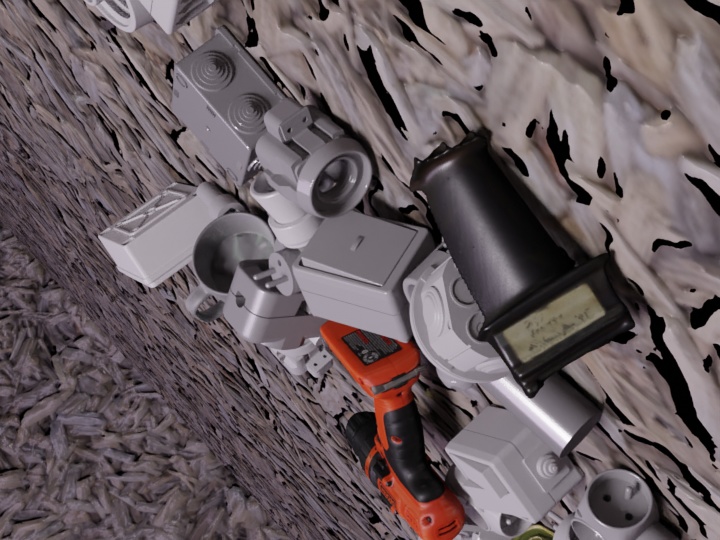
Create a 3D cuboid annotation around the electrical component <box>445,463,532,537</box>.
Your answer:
[{"bbox_3d":[0.106,0.184,0.932,0.077,0.044,0.079,25,151,53],"label":"electrical component"}]

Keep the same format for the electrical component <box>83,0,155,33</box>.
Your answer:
[{"bbox_3d":[-0.177,-0.221,0.766,0.108,0.060,0.108,44,162,19],"label":"electrical component"}]

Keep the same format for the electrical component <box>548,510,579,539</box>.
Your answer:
[{"bbox_3d":[0.174,0.210,0.819,0.079,0.043,0.077,31,154,46],"label":"electrical component"}]

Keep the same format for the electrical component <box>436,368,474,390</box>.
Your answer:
[{"bbox_3d":[0.069,0.057,0.780,0.035,0.035,0.061,33,154,43],"label":"electrical component"}]

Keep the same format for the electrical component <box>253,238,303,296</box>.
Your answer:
[{"bbox_3d":[-0.047,-0.002,0.868,0.077,0.079,0.044,30,133,49],"label":"electrical component"}]

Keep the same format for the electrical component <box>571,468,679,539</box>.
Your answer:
[{"bbox_3d":[0.187,0.182,0.727,0.079,0.044,0.077,40,160,30],"label":"electrical component"}]

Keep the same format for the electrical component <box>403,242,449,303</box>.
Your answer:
[{"bbox_3d":[0.061,0.011,0.681,0.055,0.047,0.055,44,162,18],"label":"electrical component"}]

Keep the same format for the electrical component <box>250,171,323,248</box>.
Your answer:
[{"bbox_3d":[-0.055,-0.051,0.842,0.045,0.045,0.055,28,153,50],"label":"electrical component"}]

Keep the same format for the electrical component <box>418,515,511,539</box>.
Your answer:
[{"bbox_3d":[0.101,0.249,1.026,0.079,0.063,0.121,12,175,-22],"label":"electrical component"}]

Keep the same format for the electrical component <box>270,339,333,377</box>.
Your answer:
[{"bbox_3d":[-0.062,0.067,1.086,0.078,0.058,0.057,43,164,21],"label":"electrical component"}]

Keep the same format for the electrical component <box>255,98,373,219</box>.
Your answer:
[{"bbox_3d":[-0.029,-0.070,0.720,0.057,0.058,0.078,40,160,38],"label":"electrical component"}]

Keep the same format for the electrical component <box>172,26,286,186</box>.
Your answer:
[{"bbox_3d":[-0.095,-0.118,0.798,0.099,0.048,0.099,49,163,3],"label":"electrical component"}]

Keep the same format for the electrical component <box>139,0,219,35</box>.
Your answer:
[{"bbox_3d":[-0.126,-0.207,0.691,0.075,0.047,0.083,50,163,-1],"label":"electrical component"}]

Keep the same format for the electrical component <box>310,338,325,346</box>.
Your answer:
[{"bbox_3d":[-0.042,0.045,1.010,0.079,0.044,0.077,46,162,14],"label":"electrical component"}]

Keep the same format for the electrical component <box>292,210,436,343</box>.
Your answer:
[{"bbox_3d":[0.011,0.001,0.731,0.096,0.061,0.061,15,146,30],"label":"electrical component"}]

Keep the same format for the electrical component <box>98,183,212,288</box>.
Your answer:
[{"bbox_3d":[-0.208,-0.039,1.139,0.109,0.109,0.056,16,140,61],"label":"electrical component"}]

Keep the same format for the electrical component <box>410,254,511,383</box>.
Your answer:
[{"bbox_3d":[0.073,0.022,0.622,0.080,0.080,0.051,49,158,3],"label":"electrical component"}]

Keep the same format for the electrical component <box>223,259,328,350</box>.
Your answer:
[{"bbox_3d":[-0.065,0.029,0.921,0.054,0.095,0.059,43,123,38],"label":"electrical component"}]

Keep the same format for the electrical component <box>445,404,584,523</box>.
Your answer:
[{"bbox_3d":[0.115,0.147,0.806,0.061,0.061,0.096,54,162,-13],"label":"electrical component"}]
